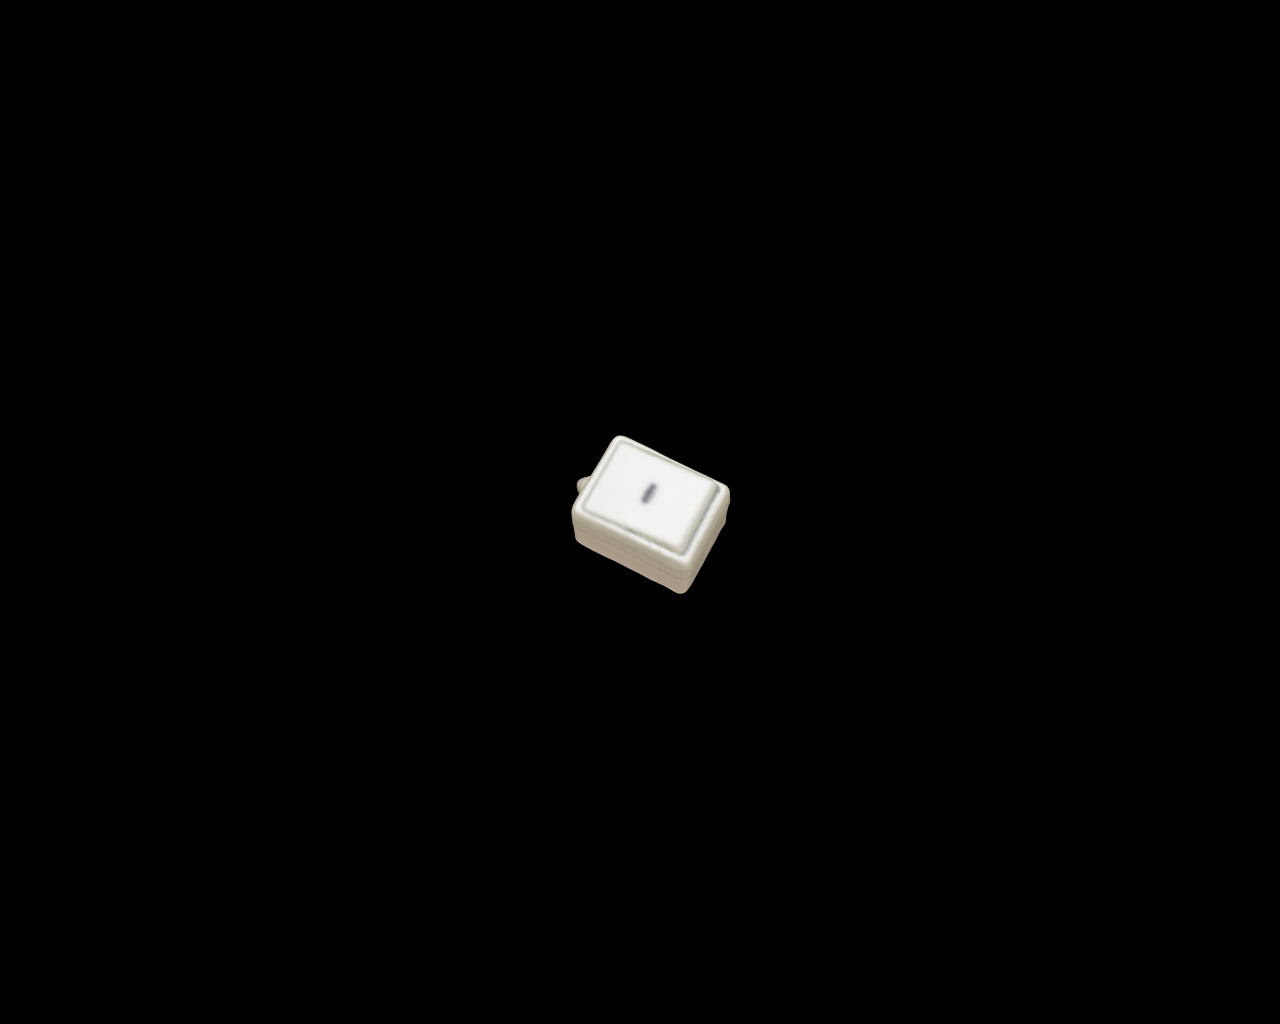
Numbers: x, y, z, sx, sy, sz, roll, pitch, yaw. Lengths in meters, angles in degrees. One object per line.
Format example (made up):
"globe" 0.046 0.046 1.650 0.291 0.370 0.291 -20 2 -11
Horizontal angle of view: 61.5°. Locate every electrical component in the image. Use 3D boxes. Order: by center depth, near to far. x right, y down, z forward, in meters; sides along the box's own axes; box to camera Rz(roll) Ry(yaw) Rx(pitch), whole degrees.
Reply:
"electrical component" 0.001 -0.003 0.650 0.096 0.062 0.061 26 -20 11
